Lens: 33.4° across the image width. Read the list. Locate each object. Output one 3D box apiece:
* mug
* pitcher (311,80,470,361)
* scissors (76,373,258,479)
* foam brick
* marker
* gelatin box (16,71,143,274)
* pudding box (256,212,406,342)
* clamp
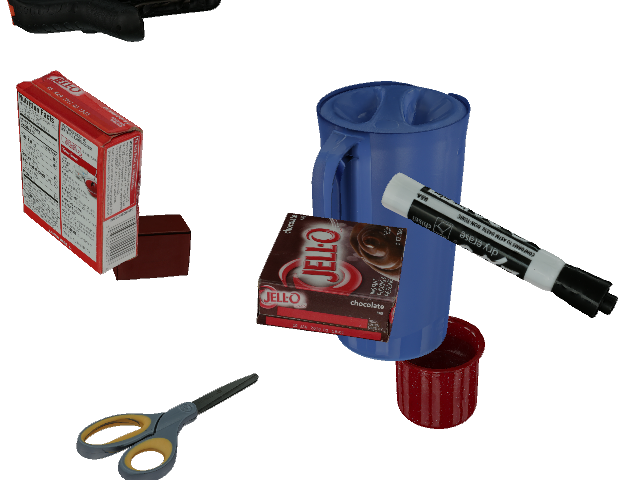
[{"bbox_3d":[0.124,0.128,1.079,0.093,0.081,0.117,21,39,33],"label":"mug"},{"bbox_3d":[0.059,-0.012,0.968,0.149,0.243,0.145,-5,27,-8],"label":"pitcher"},{"bbox_3d":[-0.120,0.170,0.969,0.201,0.016,0.096,-11,33,-33],"label":"scissors"},{"bbox_3d":[-0.180,0.006,1.125,0.078,0.051,0.053,-4,23,-17],"label":"foam brick"},{"bbox_3d":[0.085,0.002,0.510,0.121,0.020,0.020,29,10,18],"label":"marker"},{"bbox_3d":[-0.132,-0.038,0.585,0.073,0.089,0.030,34,43,29],"label":"gelatin box"},{"bbox_3d":[0.010,0.023,0.734,0.090,0.039,0.113,8,24,5],"label":"pudding box"},{"bbox_3d":[-0.164,-0.182,0.825,0.172,0.039,0.120,13,24,33],"label":"clamp"}]
